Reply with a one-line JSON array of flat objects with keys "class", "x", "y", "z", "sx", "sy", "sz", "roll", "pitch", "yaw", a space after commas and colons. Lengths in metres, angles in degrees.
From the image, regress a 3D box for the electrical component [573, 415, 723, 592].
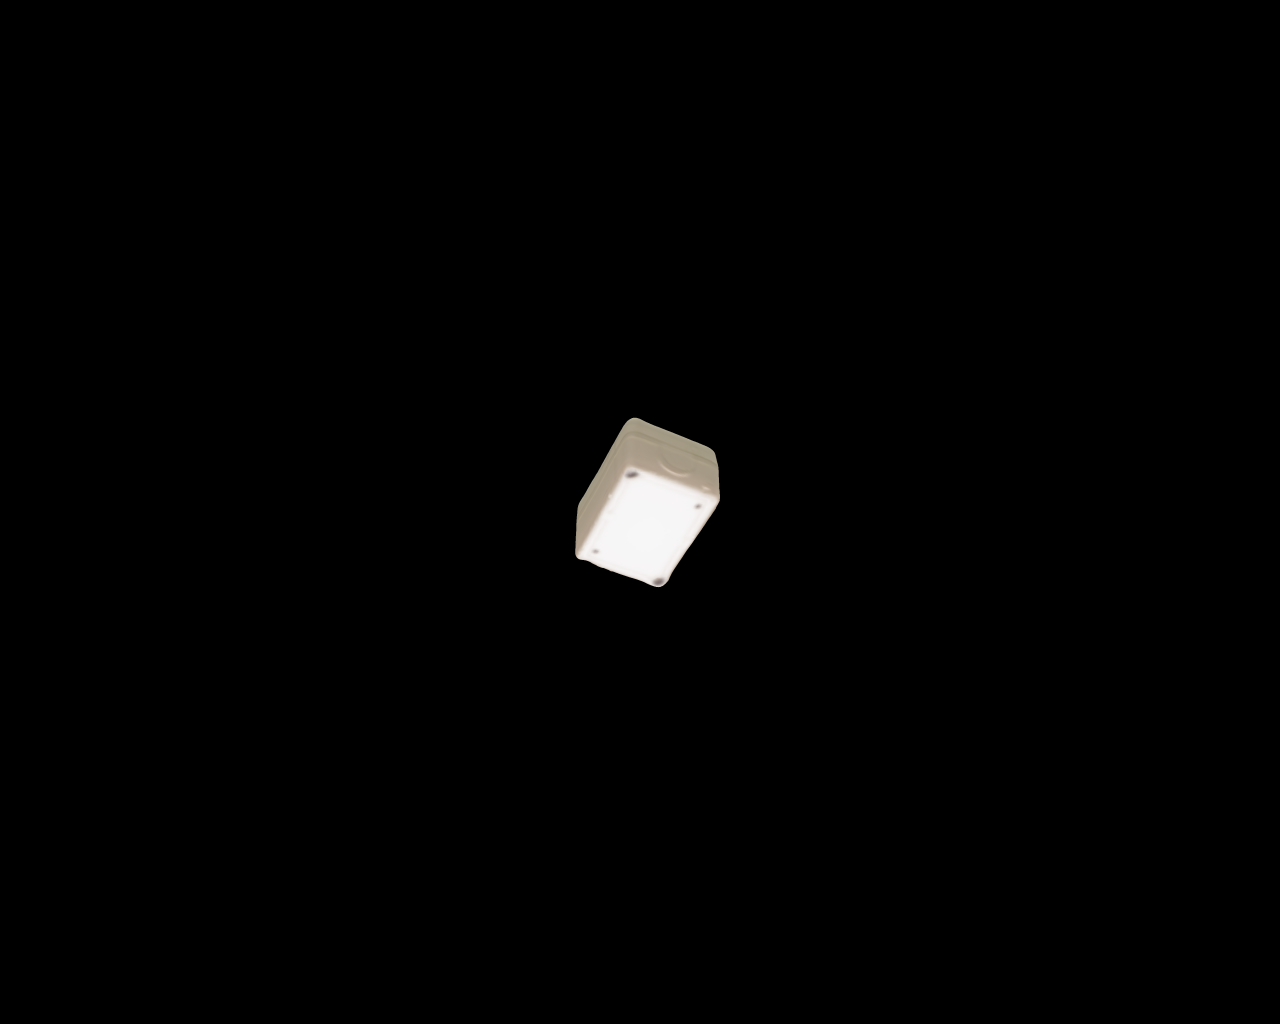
[{"class": "electrical component", "x": 0.001, "y": -0.003, "z": 0.650, "sx": 0.062, "sy": 0.096, "sz": 0.061, "roll": 21, "pitch": 36, "yaw": -16}]
